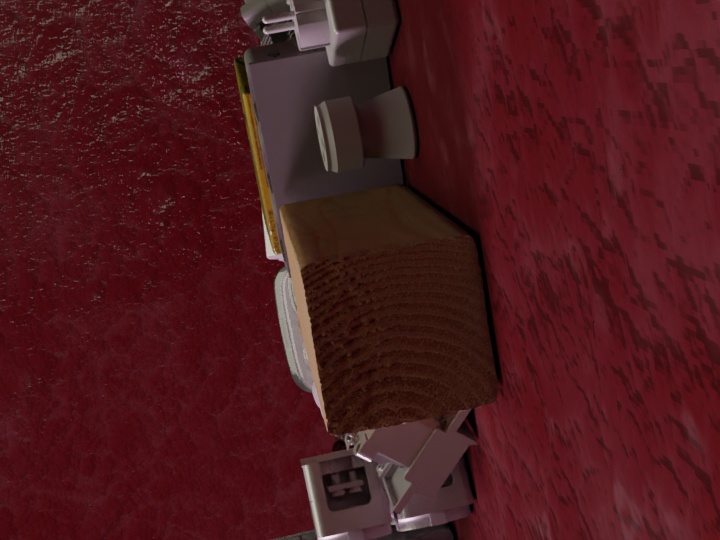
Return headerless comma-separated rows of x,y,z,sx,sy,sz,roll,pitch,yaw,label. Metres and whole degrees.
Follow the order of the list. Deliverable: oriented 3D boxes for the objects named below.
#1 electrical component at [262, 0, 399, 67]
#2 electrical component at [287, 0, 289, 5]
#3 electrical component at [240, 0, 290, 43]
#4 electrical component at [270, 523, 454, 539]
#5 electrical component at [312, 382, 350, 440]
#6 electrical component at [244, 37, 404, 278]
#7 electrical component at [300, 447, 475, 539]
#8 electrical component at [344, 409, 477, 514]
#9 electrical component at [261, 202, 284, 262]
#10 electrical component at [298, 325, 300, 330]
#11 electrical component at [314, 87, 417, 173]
-0.021,-0.154,0.648,0.065,0.077,0.047,120,138,-82,electrical component
-0.041,-0.242,0.857,0.045,0.045,0.055,-128,27,-79,electrical component
-0.057,-0.216,0.927,0.089,0.056,0.050,49,-156,-47,electrical component
-0.013,0.263,0.851,0.060,0.186,0.105,-123,22,-76,electrical component
-0.003,0.125,1.064,0.051,0.080,0.080,-115,13,-47,electrical component
-0.021,-0.082,0.739,0.061,0.089,0.150,-113,13,-66,electrical component
0.015,0.157,0.780,0.186,0.105,0.060,105,153,-79,electrical component
0.029,0.101,0.657,0.081,0.064,0.042,-58,16,10,electrical component
-0.052,-0.054,1.062,0.048,0.100,0.099,-10,83,40,electrical component
-0.019,0.049,0.976,0.057,0.058,0.078,38,-153,-26,electrical component
0.003,-0.085,0.655,0.045,0.055,0.045,169,90,-85,electrical component
